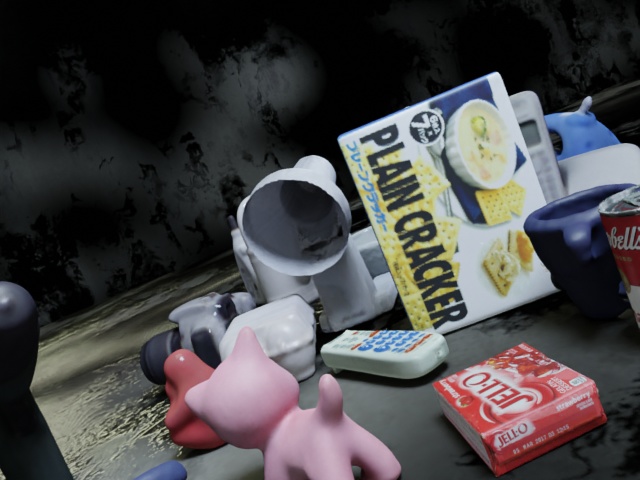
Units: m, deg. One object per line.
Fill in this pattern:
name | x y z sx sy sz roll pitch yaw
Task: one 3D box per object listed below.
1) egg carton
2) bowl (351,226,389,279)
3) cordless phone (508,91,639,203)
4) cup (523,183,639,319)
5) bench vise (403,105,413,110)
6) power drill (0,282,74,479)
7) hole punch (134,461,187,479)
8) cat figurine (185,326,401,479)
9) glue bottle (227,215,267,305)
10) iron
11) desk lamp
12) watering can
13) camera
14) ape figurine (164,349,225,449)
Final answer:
egg carton | -0.053 0.115 0.643 0.107 0.069 0.150 -22 7 2
bowl | 0.098 0.020 0.859 0.167 0.075 0.167 -22 7 3
cordless phone | 0.299 -0.101 0.687 0.147 0.185 0.094 -18 9 33
cup | 0.214 0.017 0.442 0.091 0.095 0.118 -18 8 31
bench vise | 0.168 -0.069 0.713 0.121 0.220 0.208 -19 8 28
power drill | -0.214 0.136 0.414 0.228 0.208 0.076 -15 11 46
hole punch | -0.117 0.176 0.296 0.100 0.091 0.109 -17 9 39
cat figurine | -0.027 0.114 0.373 0.127 0.118 0.067 -16 10 44
glue bottle | -0.132 0.035 1.058 0.037 0.173 0.078 -26 8 -26
iron | 0.351 -0.128 0.909 0.119 0.141 0.257 -26 8 -27
desk lamp | 0.007 0.003 0.708 0.117 0.213 0.203 -20 8 18
watering can | -0.064 0.013 0.931 0.172 0.194 0.101 -17 9 39
camera | -0.160 0.127 0.752 0.136 0.101 0.143 -21 7 15
ape figurine | -0.113 0.143 0.528 0.078 0.092 0.076 -29 10 -41
